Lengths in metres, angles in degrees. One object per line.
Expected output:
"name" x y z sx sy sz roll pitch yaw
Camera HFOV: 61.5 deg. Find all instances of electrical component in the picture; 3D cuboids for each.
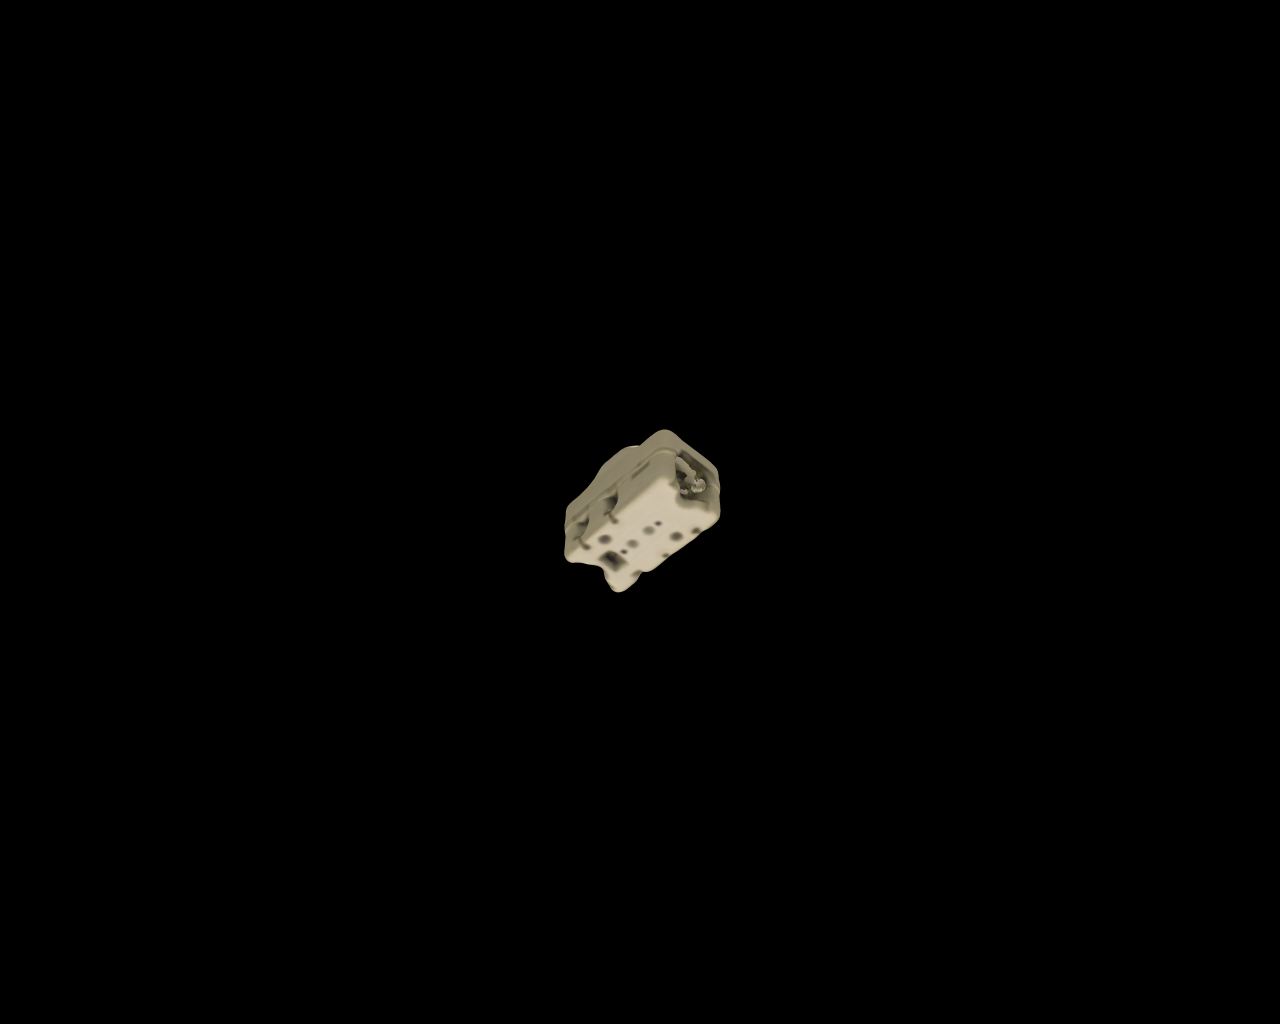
"electrical component" 0.001 -0.003 0.650 0.050 0.056 0.089 36 -58 -27
